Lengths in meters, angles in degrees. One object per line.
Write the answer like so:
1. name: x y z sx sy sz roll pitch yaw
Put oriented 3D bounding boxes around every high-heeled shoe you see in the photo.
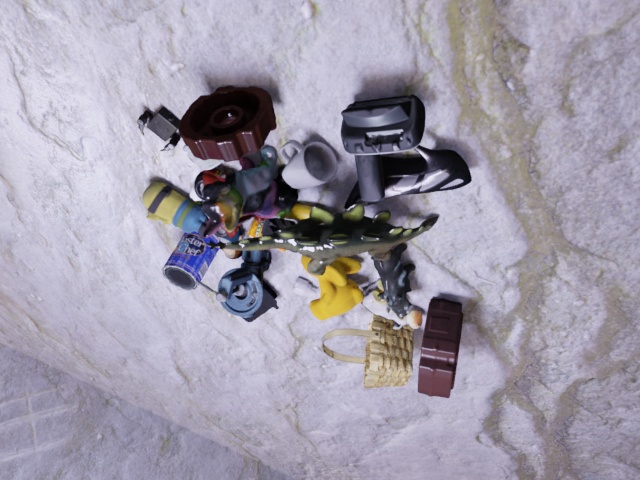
1. high-heeled shoe: 0.164 -0.100 1.030 0.145 0.086 0.248 31 140 -16

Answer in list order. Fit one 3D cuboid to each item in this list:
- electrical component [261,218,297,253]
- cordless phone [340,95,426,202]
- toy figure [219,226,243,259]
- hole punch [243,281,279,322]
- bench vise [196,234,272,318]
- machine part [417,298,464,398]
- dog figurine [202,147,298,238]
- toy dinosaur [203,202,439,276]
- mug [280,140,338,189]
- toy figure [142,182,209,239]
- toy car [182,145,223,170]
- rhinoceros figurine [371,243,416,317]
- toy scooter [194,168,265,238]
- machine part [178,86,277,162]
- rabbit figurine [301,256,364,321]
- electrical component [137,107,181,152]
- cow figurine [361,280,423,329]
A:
1. electrical component: -0.090 -0.021 1.205 0.075 0.119 0.047 12 115 -25
2. cordless phone: 0.114 -0.152 0.938 0.147 0.089 0.184 0 113 27
3. toy figure: -0.227 0.004 1.371 0.064 0.058 0.154 50 156 30
4. hole punch: -0.191 0.151 1.518 0.116 0.092 0.142 -33 117 14
5. bench vise: -0.187 0.093 1.301 0.129 0.240 0.223 22 101 12
6. machine part: 0.292 0.259 1.293 0.087 0.201 0.201 8 140 14
7. dog figurine: -0.149 -0.074 1.107 0.109 0.219 0.191 -7 132 38
8. toy dinosaur: 0.014 -0.006 1.078 0.472 0.105 0.198 -10 162 -4
9. mug: -0.037 -0.148 1.075 0.109 0.081 0.107 36 150 -21
10. toy figure: -0.347 -0.076 1.316 0.180 0.082 0.089 29 123 4
11. toy car: -0.210 -0.199 1.118 0.202 0.056 0.073 -16 128 38
12. rhinoceros figurine: 0.173 0.093 1.231 0.073 0.112 0.190 -3 127 26
13. toy scooter: -0.201 -0.084 1.226 0.135 0.075 0.183 -1 125 20
14. machine part: -0.169 -0.214 0.991 0.180 0.179 0.056 7 142 19
15. rabbit figurine: 0.021 0.096 1.312 0.162 0.122 0.173 -21 106 50
16. electrical component: -0.337 -0.235 1.147 0.078 0.045 0.102 -20 126 43
17. cow figurine: 0.176 0.176 1.361 0.167 0.068 0.098 38 145 -13
